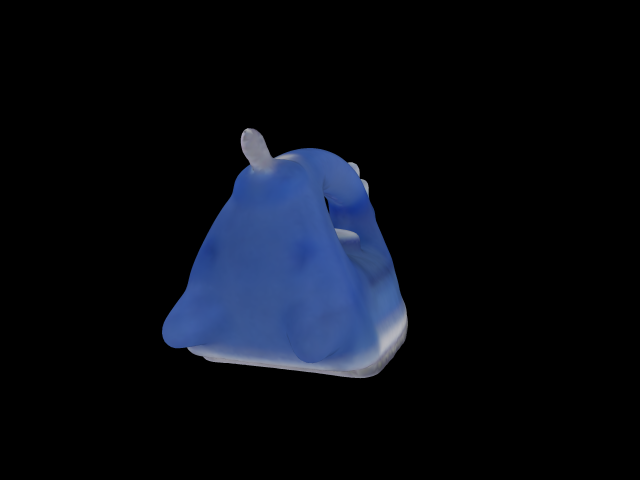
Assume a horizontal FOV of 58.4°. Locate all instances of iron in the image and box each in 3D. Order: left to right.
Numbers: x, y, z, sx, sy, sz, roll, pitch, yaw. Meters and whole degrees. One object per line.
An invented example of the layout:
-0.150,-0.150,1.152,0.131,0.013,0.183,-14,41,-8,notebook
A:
0.004,0.001,0.400,0.118,0.141,0.259,2,7,20,iron
